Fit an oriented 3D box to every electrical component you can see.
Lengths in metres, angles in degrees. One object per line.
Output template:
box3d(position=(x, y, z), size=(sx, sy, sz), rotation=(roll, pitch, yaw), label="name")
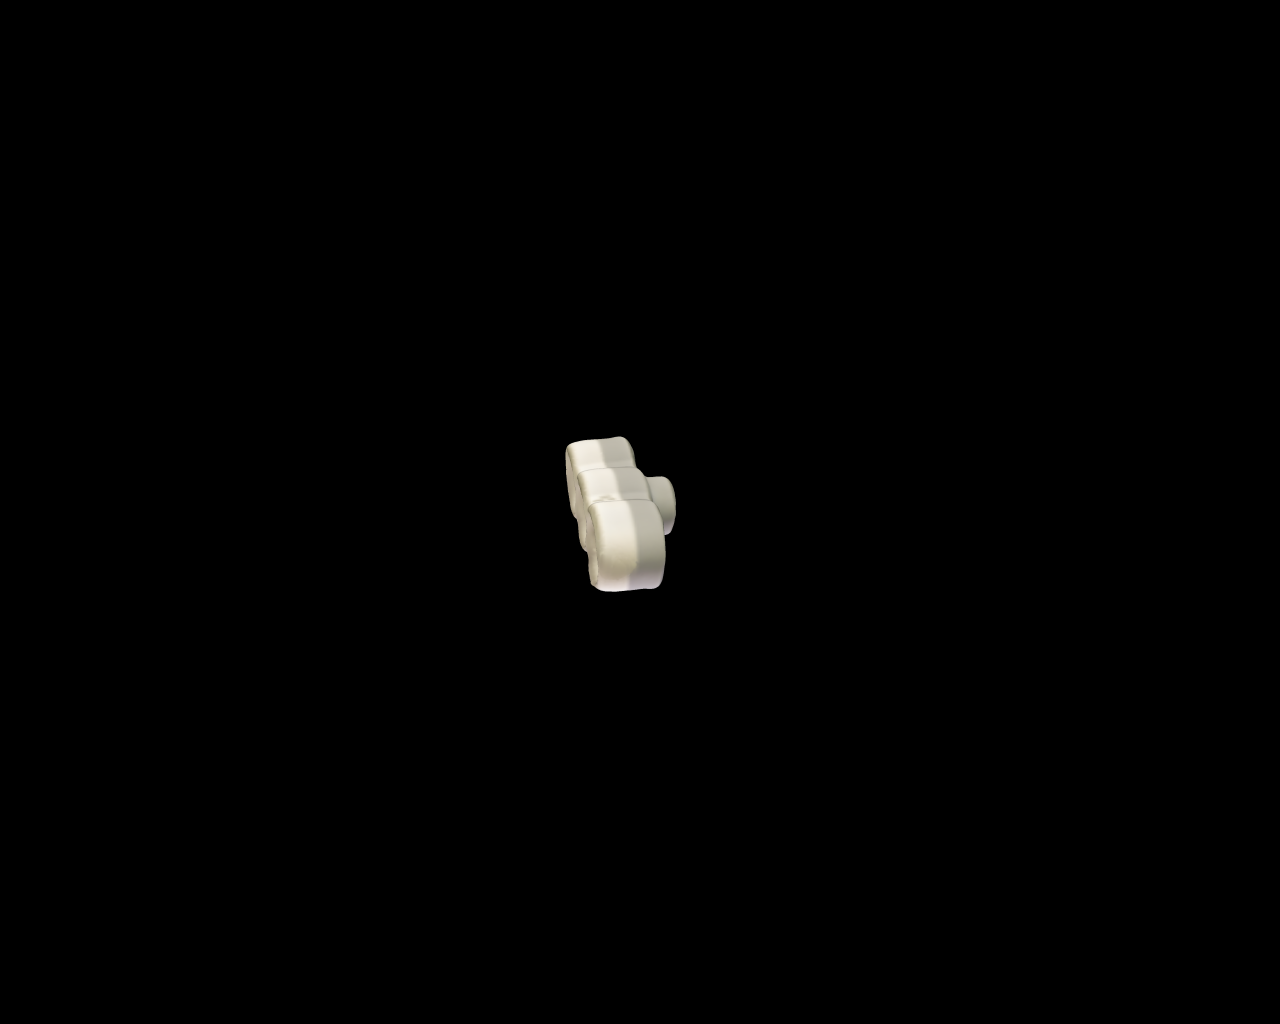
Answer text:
box3d(position=(0.001, -0.003, 0.650), size=(0.074, 0.052, 0.138), rotation=(-5, 29, -10), label="electrical component")
